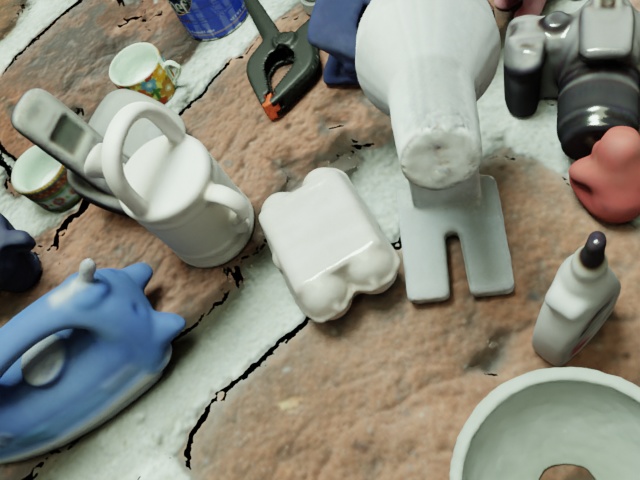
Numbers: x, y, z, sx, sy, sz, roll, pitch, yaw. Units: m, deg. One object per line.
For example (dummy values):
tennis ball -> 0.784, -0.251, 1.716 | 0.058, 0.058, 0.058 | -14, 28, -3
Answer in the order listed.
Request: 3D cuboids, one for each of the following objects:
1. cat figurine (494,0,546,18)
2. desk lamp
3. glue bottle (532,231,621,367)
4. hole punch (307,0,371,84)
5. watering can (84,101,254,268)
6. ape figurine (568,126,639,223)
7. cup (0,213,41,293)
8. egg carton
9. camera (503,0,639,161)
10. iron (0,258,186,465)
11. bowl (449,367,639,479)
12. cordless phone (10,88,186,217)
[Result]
cat figurine -> 0.226, -0.298, 0.608 | 0.128, 0.118, 0.067 | -31, 58, 1
desk lamp -> 0.102, -0.080, 0.481 | 0.117, 0.214, 0.203 | -10, 61, 14
glue bottle -> 0.189, 0.038, 0.416 | 0.037, 0.173, 0.078 | 37, 80, 30
hole punch -> 0.048, -0.242, 0.654 | 0.100, 0.091, 0.109 | 7, 67, 22
watering can -> -0.154, -0.055, 0.566 | 0.172, 0.194, 0.101 | -7, 62, 15
ape figurine -> 0.256, -0.063, 0.493 | 0.077, 0.092, 0.076 | 7, 67, 22
cup -> -0.357, 0.019, 0.654 | 0.117, 0.095, 0.091 | -9, 62, 14
egg carton -> 0.005, 0.002, 0.557 | 0.107, 0.069, 0.150 | -31, 59, 1
camera -> 0.243, -0.149, 0.536 | 0.142, 0.101, 0.137 | 4, 65, 20
iron -> -0.266, 0.120, 0.545 | 0.258, 0.142, 0.118 | -40, 59, -4
bowl -> 0.180, 0.180, 0.404 | 0.167, 0.075, 0.167 | -8, 62, 15
cordless phone -> -0.240, -0.123, 0.635 | 0.094, 0.185, 0.147 | 5, 66, 21
